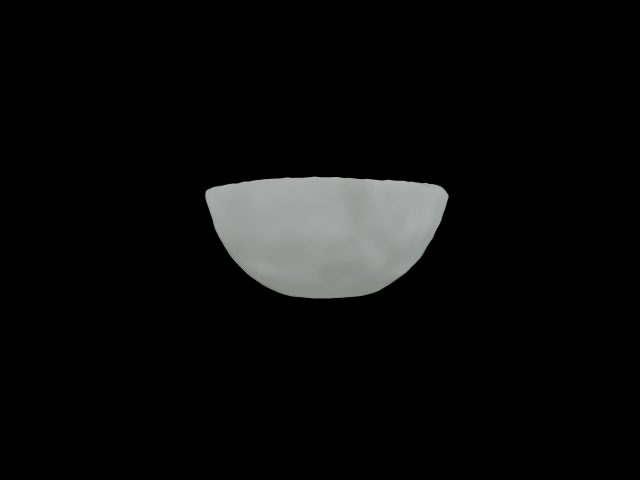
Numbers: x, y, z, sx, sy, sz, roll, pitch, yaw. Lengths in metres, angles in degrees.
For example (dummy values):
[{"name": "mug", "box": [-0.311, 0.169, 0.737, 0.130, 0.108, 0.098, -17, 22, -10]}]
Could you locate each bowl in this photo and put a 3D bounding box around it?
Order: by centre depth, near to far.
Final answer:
[{"name": "bowl", "box": [0.004, 0.001, 0.400, 0.167, 0.075, 0.167, 0, 0, 0]}]
